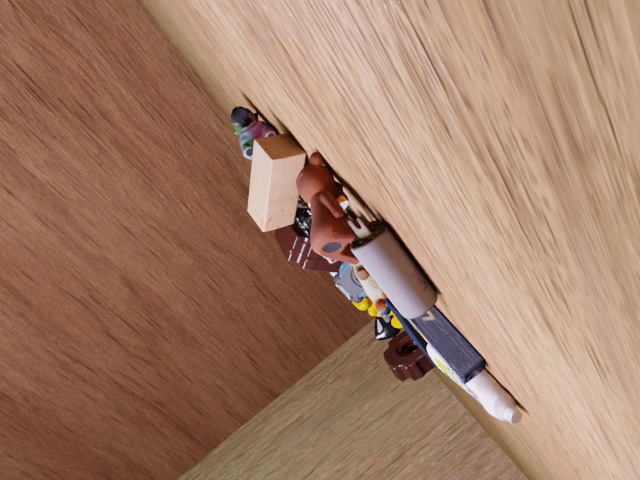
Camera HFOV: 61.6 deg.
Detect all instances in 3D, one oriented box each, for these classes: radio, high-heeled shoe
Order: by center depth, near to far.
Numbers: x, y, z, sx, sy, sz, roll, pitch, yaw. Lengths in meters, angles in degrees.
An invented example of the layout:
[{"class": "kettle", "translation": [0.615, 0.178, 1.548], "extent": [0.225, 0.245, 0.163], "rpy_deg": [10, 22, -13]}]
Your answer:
[{"class": "radio", "translation": [0.237, 0.196, 1.286], "extent": [0.229, 0.073, 0.131], "rpy_deg": [54, 178, -28]}, {"class": "high-heeled shoe", "translation": [0.178, 0.196, 1.606], "extent": [0.086, 0.145, 0.249], "rpy_deg": [53, 176, -34]}]

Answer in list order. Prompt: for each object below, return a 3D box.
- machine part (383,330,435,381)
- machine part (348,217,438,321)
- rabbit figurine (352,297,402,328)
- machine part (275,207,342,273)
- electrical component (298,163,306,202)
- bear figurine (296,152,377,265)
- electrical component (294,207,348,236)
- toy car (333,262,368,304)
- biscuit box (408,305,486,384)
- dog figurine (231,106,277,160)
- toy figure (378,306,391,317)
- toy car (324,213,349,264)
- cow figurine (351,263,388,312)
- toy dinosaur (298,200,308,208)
[{"class": "machine part", "translation": [0.253, 0.296, 1.440], "extent": [0.056, 0.179, 0.179], "rpy_deg": [54, 178, -18]}, {"class": "machine part", "translation": [0.131, 0.054, 0.941], "extent": [0.243, 0.079, 0.079], "rpy_deg": [52, 178, -15]}, {"class": "rabbit figurine", "translation": [0.194, 0.178, 1.442], "extent": [0.173, 0.122, 0.162], "rpy_deg": [23, 160, 43]}, {"class": "machine part", "translation": [-0.003, -0.004, 1.406], "extent": [0.201, 0.087, 0.202], "rpy_deg": [8, -150, -26]}, {"class": "electrical component", "translation": [-0.048, -0.151, 1.347], "extent": [0.047, 0.075, 0.119], "rpy_deg": [53, 174, -31]}, {"class": "bear figurine", "translation": [0.024, -0.063, 1.034], "extent": [0.132, 0.120, 0.196], "rpy_deg": [8, -128, -24]}, {"class": "electrical component", "translation": [0.000, -0.063, 1.268], "extent": [0.058, 0.115, 0.134], "rpy_deg": [56, 178, -4]}, {"class": "toy car", "translation": [0.111, 0.071, 1.273], "extent": [0.109, 0.161, 0.103], "rpy_deg": [44, -139, 8]}, {"class": "biscuit box", "translation": [0.250, 0.197, 1.104], "extent": [0.203, 0.063, 0.059], "rpy_deg": [51, 179, 32]}, {"class": "dog figurine", "translation": [-0.168, -0.273, 1.483], "extent": [0.191, 0.108, 0.219], "rpy_deg": [49, -176, -39]}, {"class": "toy figure", "translation": [0.157, 0.121, 1.370], "extent": [0.064, 0.058, 0.154], "rpy_deg": [70, -176, -66]}, {"class": "toy car", "translation": [0.041, -0.007, 1.240], "extent": [0.073, 0.056, 0.202], "rpy_deg": [53, -154, -4]}, {"class": "cow figurine", "translation": [0.100, 0.045, 1.138], "extent": [0.194, 0.085, 0.127], "rpy_deg": [57, -177, -25]}, {"class": "toy dinosaur", "translation": [0.061, 0.021, 1.781], "extent": [0.470, 0.105, 0.199], "rpy_deg": [46, 178, -38]}]
